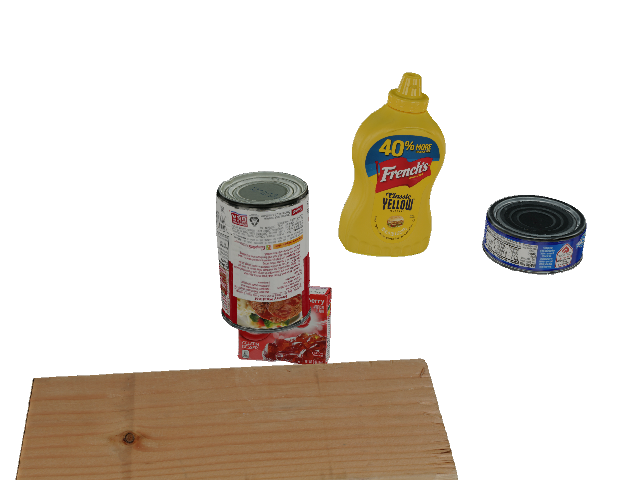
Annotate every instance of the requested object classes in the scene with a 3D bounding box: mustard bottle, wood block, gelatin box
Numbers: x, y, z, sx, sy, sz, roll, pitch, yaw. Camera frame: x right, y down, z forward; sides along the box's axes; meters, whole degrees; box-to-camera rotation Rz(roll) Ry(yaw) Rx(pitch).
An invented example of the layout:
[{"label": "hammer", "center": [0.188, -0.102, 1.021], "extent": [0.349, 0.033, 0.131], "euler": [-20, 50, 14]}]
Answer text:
[{"label": "mustard bottle", "center": [0.078, -0.079, 1.099], "extent": [0.096, 0.192, 0.058], "euler": [2, 25, -14]}, {"label": "wood block", "center": [-0.043, 0.125, 0.549], "extent": [0.206, 0.090, 0.091], "euler": [-2, 36, -5]}, {"label": "gelatin box", "center": [-0.035, 0.080, 1.032], "extent": [0.089, 0.073, 0.030], "euler": [4, 16, 10]}]

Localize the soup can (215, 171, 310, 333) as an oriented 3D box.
[{"label": "soup can", "center": [-0.042, 0.008, 0.787], "extent": [0.068, 0.102, 0.068], "euler": [0, 24, 0]}]

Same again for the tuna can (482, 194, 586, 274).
[{"label": "tuna can", "center": [0.183, -0.007, 0.912], "extent": [0.086, 0.034, 0.086], "euler": [1, 29, -1]}]
